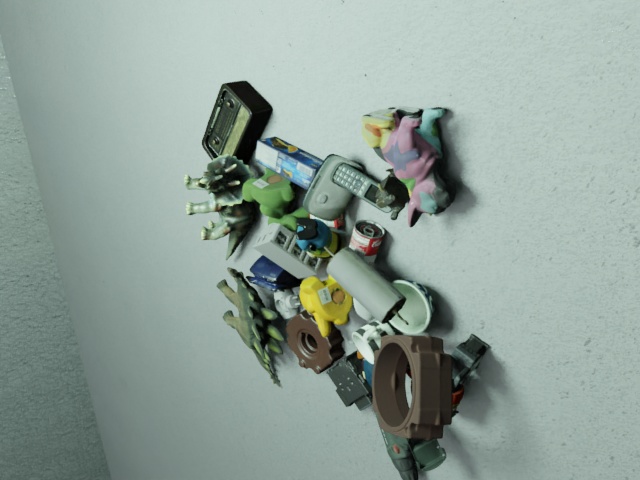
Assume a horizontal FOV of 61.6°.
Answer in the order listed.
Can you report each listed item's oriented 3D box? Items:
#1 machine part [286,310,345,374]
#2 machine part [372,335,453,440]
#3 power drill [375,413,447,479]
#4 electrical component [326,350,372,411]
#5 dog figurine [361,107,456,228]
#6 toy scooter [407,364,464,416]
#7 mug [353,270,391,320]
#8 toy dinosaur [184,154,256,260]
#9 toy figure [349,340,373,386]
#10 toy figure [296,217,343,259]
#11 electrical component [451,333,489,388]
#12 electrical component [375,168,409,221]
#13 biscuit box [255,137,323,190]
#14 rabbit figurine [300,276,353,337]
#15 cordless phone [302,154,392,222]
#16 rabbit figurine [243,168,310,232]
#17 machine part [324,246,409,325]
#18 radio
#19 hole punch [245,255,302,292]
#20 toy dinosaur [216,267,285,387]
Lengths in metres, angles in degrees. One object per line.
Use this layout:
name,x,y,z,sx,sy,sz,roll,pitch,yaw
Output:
machine part,-0.017,0.269,1.440,0.180,0.056,0.179,18,118,39
machine part,0.183,0.297,1.106,0.201,0.087,0.201,158,117,-66
power drill,0.213,0.481,1.258,0.207,0.086,0.232,129,120,-74
electrical component,0.090,0.364,1.373,0.134,0.058,0.115,54,138,14
dog figurine,0.172,-0.140,1.042,0.192,0.108,0.219,12,118,41
toy scooter,0.247,0.335,1.175,0.184,0.075,0.135,-163,63,-64
mug,0.106,0.128,1.240,0.110,0.081,0.107,28,134,29
toy dinosaur,-0.242,-0.083,1.448,0.404,0.192,0.131,68,-164,-55
toy figure,0.122,0.290,1.307,0.058,0.064,0.154,124,124,-80
toy figure,-0.003,0.000,1.231,0.089,0.180,0.082,23,81,16
electrical component,0.286,0.249,1.082,0.048,0.119,0.074,36,132,29
electrical component,0.148,-0.098,1.094,0.078,0.102,0.045,39,140,-7
biscuit box,-0.066,-0.185,1.290,0.203,0.063,0.059,31,126,32
rabbit figurine,0.013,0.151,1.340,0.173,0.122,0.162,-8,111,60
cordless phone,0.068,-0.089,1.176,0.184,0.088,0.146,33,104,13
rabbit figurine,-0.092,-0.082,1.348,0.159,0.121,0.170,22,140,29
machine part,0.097,0.095,1.138,0.243,0.079,0.079,42,132,22
radio,-0.223,-0.290,1.393,0.131,0.073,0.229,51,135,16
hole punch,-0.115,0.078,1.419,0.142,0.116,0.092,19,111,39
toy dinosaur,-0.189,0.249,1.533,0.199,0.105,0.470,40,153,39
